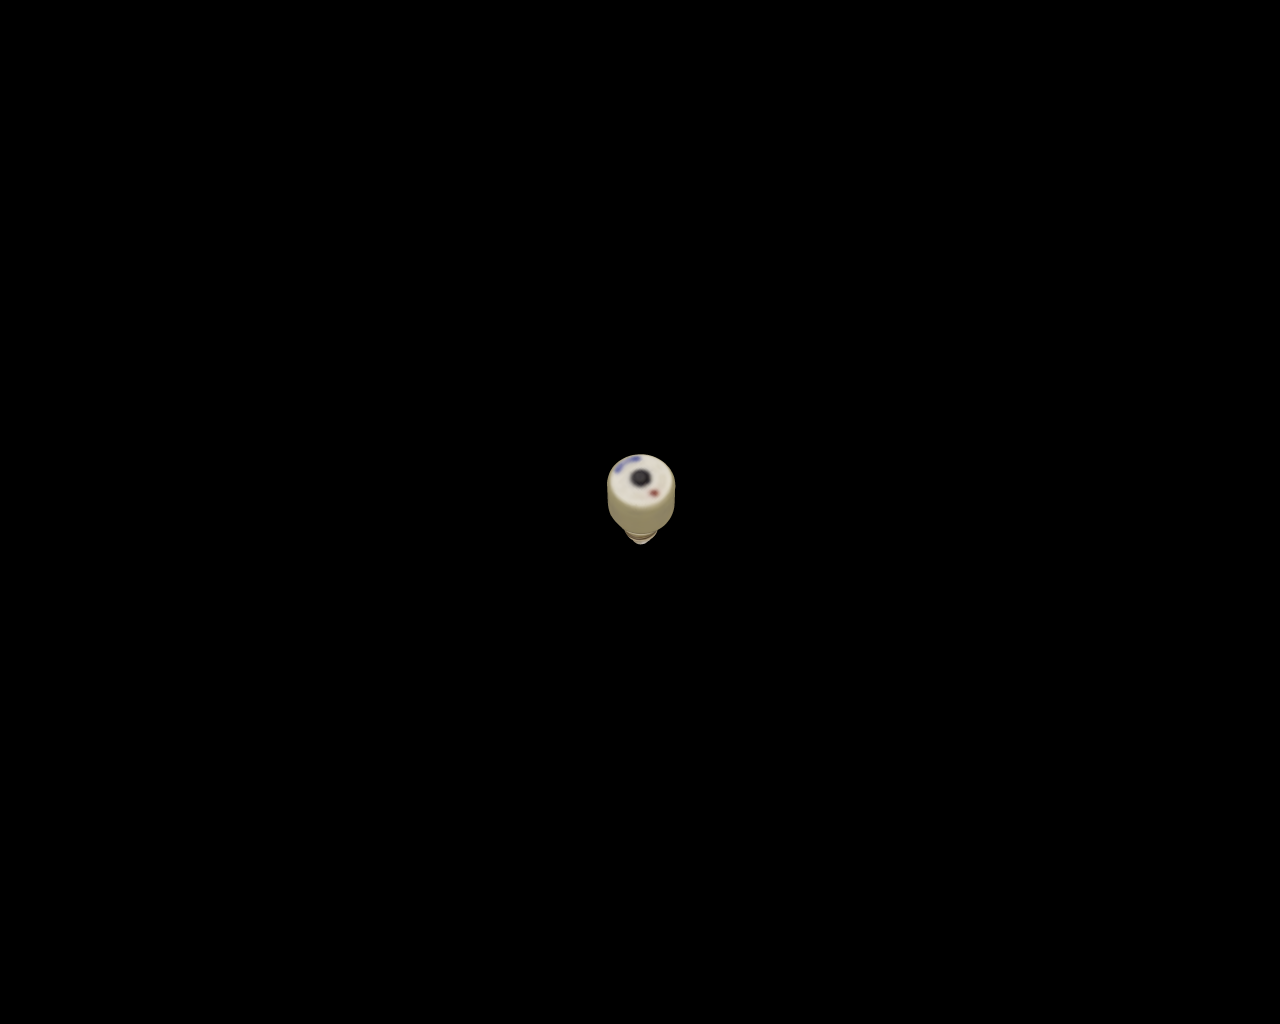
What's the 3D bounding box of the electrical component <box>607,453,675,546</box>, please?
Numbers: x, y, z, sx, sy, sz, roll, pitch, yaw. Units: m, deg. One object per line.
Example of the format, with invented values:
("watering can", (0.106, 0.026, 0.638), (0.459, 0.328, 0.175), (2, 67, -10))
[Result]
("electrical component", (0.001, -0.003, 0.650), (0.040, 0.040, 0.078), (0, -30, 0))
